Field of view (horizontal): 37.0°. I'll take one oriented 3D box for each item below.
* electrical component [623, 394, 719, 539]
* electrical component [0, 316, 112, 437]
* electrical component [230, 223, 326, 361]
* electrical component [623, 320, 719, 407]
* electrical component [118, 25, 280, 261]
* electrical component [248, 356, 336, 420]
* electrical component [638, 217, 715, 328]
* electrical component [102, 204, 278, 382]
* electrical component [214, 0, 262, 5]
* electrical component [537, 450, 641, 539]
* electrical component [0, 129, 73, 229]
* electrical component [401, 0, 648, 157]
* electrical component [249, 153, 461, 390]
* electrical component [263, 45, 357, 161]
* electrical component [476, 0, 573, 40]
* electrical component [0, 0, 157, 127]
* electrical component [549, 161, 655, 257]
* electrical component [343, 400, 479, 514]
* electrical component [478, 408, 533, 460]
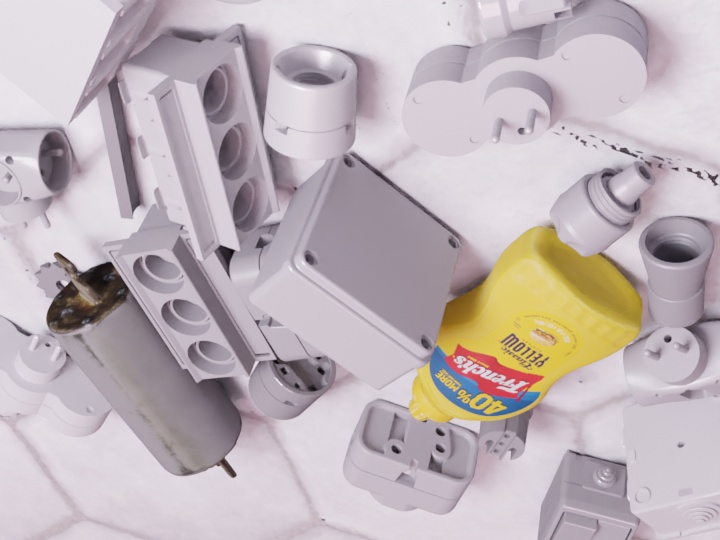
[{"bbox_3d":[0.231,0.128,0.738,0.100,0.099,0.048,-24,134,33],"label":"electrical component"},{"bbox_3d":[-0.260,0.077,0.865,0.138,0.052,0.073,28,134,-10],"label":"electrical component"},{"bbox_3d":[-0.039,0.014,0.739,0.059,0.053,0.095,-10,129,24],"label":"electrical component"},{"bbox_3d":[0.210,0.058,0.701,0.077,0.043,0.079,-19,157,30],"label":"electrical component"},{"bbox_3d":[-0.097,-0.079,0.657,0.063,0.078,0.121,18,139,28],"label":"electrical component"},{"bbox_3d":[-0.053,0.080,0.807,0.055,0.055,0.047,28,137,-10],"label":"electrical component"},{"bbox_3d":[0.197,0.005,0.670,0.044,0.044,0.065,0,137,16],"label":"electrical component"},{"bbox_3d":[-0.113,0.013,0.754,0.079,0.063,0.121,-8,130,23],"label":"electrical component"},{"bbox_3d":[-0.068,-0.195,0.538,0.108,0.060,0.108,26,152,15],"label":"electrical component"},{"bbox_3d":[0.179,0.189,0.836,0.062,0.061,0.096,14,135,3],"label":"electrical component"},{"bbox_3d":[-0.236,-0.059,0.735,0.077,0.044,0.079,1,132,16],"label":"electrical component"},{"bbox_3d":[0.087,-0.094,0.586,0.138,0.073,0.052,-13,128,26],"label":"electrical component"},{"bbox_3d":[0.000,0.000,0.677,0.109,0.108,0.056,36,134,-18],"label":"electrical component"},{"bbox_3d":[-0.028,-0.099,0.630,0.055,0.055,0.047,12,131,6],"label":"electrical component"},{"bbox_3d":[0.086,-0.145,0.563,0.046,0.040,0.040,-8,130,15],"label":"electrical component"},{"bbox_3d":[-0.161,-0.152,0.573,0.089,0.061,0.150,40,154,-10],"label":"electrical component"},{"bbox_3d":[0.147,-0.040,0.640,0.043,0.043,0.062,34,131,-15],"label":"electrical component"},{"bbox_3d":[0.038,0.150,0.846,0.095,0.053,0.059,19,135,-2],"label":"electrical component"},{"bbox_3d":[0.107,0.112,0.794,0.040,0.046,0.040,8,134,8],"label":"electrical component"}]
